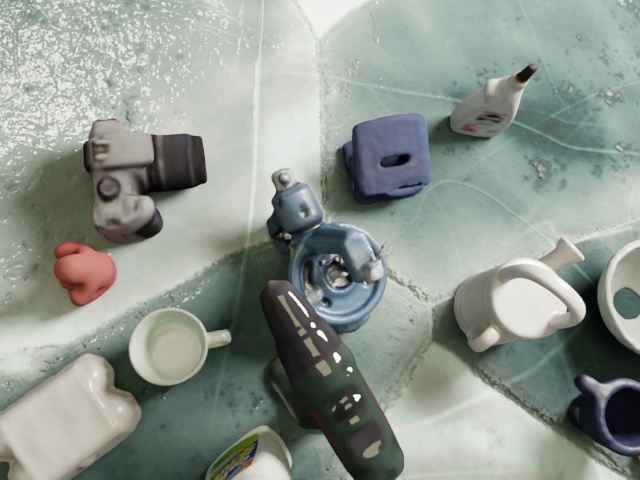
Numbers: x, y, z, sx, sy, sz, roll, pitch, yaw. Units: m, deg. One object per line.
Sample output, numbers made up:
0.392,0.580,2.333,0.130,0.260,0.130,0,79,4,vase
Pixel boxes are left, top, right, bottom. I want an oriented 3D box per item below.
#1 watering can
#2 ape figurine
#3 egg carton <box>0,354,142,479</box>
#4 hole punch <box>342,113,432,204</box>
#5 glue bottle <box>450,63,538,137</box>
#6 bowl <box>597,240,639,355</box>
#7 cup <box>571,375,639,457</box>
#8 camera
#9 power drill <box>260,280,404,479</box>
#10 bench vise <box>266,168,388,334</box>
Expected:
0.248,0.066,0.695,0.101,0.194,0.173,25,74,-3,watering can
-0.279,0.037,0.663,0.076,0.092,0.078,0,77,-10,ape figurine
-0.282,0.205,0.635,0.150,0.069,0.107,-37,86,-15,egg carton
0.095,-0.107,0.761,0.109,0.091,0.101,-12,80,-12,hole punch
0.239,-0.188,0.762,0.078,0.173,0.037,3,77,-9,glue bottle
0.447,0.085,0.787,0.167,0.074,0.167,2,77,-9,bowl
0.355,0.215,0.731,0.118,0.095,0.092,40,74,1,cup
-0.207,-0.080,0.697,0.137,0.100,0.143,-7,78,-11,camera
-0.002,0.156,0.623,0.076,0.208,0.229,-33,84,-15,power drill
-0.002,0.011,0.650,0.207,0.219,0.121,43,74,2,bench vise
